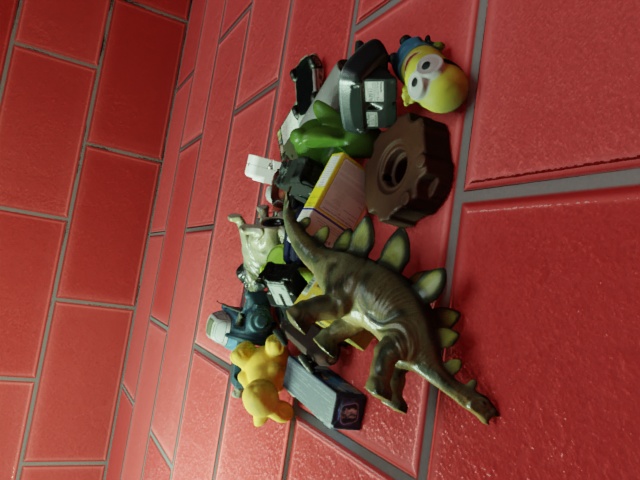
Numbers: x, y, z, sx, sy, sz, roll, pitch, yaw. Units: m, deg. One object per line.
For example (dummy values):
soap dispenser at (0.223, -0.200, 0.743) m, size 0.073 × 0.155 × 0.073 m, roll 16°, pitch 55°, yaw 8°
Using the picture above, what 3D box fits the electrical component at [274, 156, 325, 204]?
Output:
electrical component at (-0.005, -0.101, 1.009) m, size 0.115 × 0.134 × 0.058 m, roll 4°, pitch 70°, yaw 63°

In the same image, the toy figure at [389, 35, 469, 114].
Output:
toy figure at (0.163, -0.255, 0.812) m, size 0.180 × 0.089 × 0.082 m, roll -104°, pitch 20°, yaw -55°

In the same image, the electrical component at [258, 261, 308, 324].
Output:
electrical component at (-0.056, 0.097, 0.984) m, size 0.075 × 0.119 × 0.048 m, roll -2°, pitch 39°, yaw 33°

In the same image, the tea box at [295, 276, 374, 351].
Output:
tea box at (0.037, 0.105, 0.889) m, size 0.098 × 0.068 × 0.170 m, roll -54°, pitch 26°, yaw -9°

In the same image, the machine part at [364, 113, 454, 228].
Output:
machine part at (0.132, -0.108, 0.838) m, size 0.179 × 0.056 × 0.179 m, roll -37°, pitch 48°, yaw 54°

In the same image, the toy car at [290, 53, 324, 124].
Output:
toy car at (-0.024, -0.341, 1.223) m, size 0.073 × 0.056 × 0.202 m, roll -27°, pitch 53°, yaw 34°

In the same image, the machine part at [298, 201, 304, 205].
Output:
machine part at (-0.020, -0.069, 1.092) m, size 0.039 × 0.084 × 0.138 m, roll 118°, pitch 151°, yaw -82°

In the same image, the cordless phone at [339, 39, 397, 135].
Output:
cordless phone at (0.073, -0.281, 0.875) m, size 0.146 × 0.089 × 0.184 m, roll 76°, pitch -170°, yaw -60°

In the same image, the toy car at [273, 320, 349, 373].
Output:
toy car at (-0.019, 0.182, 0.988) m, size 0.089 × 0.053 × 0.202 m, roll -39°, pitch 21°, yaw -14°

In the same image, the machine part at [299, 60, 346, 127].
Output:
machine part at (0.026, -0.272, 1.082) m, size 0.243 × 0.079 × 0.079 m, roll -50°, pitch 39°, yaw 42°

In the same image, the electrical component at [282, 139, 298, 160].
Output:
electrical component at (-0.047, -0.217, 1.243) m, size 0.078 × 0.045 × 0.102 m, roll 53°, pitch 136°, yaw 19°

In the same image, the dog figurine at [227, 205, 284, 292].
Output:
dog figurine at (-0.113, 0.038, 1.154) m, size 0.173 × 0.121 × 0.190 m, roll 35°, pitch 134°, yaw 56°

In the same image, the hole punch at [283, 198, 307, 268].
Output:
hole punch at (-0.002, -0.003, 0.999) m, size 0.092 × 0.115 × 0.142 m, roll -5°, pitch 76°, yaw 54°

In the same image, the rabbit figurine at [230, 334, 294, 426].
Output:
rabbit figurine at (-0.114, 0.287, 1.049) m, size 0.173 × 0.122 × 0.162 m, roll -90°, pitch -8°, yaw -75°

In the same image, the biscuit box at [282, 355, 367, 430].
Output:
biscuit box at (0.003, 0.262, 0.936) m, size 0.203 × 0.059 × 0.062 m, roll 15°, pitch 93°, yaw 63°

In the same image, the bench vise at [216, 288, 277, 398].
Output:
bench vise at (-0.163, 0.228, 1.211) m, size 0.224 × 0.129 × 0.240 m, roll -4°, pitch 72°, yaw 65°

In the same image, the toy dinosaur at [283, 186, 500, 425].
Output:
toy dinosaur at (0.059, 0.073, 0.752) m, size 0.198 × 0.105 × 0.472 m, roll -46°, pitch 57°, yaw -9°

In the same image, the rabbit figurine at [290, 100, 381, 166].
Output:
rabbit figurine at (0.038, -0.190, 0.976) m, size 0.170 × 0.159 × 0.121 m, roll 3°, pitch 72°, yaw 48°

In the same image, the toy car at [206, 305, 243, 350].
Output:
toy car at (-0.238, 0.228, 1.370) m, size 0.162 × 0.103 × 0.109 m, roll 22°, pitch 100°, yaw 65°

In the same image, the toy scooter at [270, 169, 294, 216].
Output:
toy scooter at (-0.066, -0.117, 1.206) m, size 0.184 × 0.075 × 0.135 m, roll 144°, pitch 132°, yaw -60°
